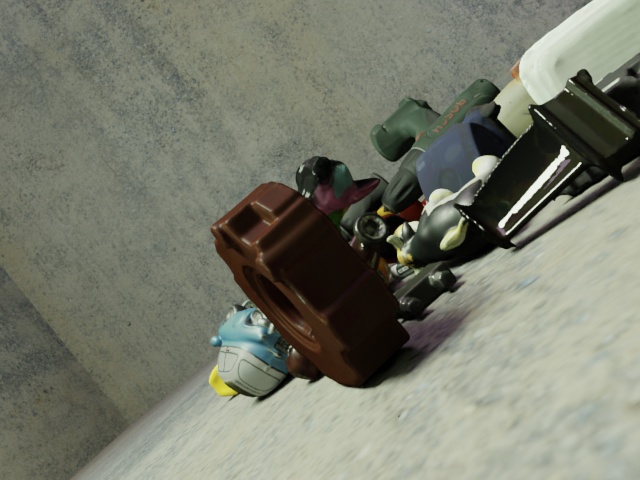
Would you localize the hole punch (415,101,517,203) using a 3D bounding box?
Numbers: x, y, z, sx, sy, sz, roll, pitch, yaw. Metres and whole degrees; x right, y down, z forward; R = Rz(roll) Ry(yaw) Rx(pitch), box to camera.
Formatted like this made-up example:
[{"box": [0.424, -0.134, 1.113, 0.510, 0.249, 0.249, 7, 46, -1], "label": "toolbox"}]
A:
[{"box": [0.172, -0.072, 0.619, 0.092, 0.116, 0.142, -48, 3, -28], "label": "hole punch"}]

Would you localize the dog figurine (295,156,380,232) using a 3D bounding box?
[{"box": [-0.002, -0.002, 0.730, 0.219, 0.191, 0.109, -45, 33, -24], "label": "dog figurine"}]

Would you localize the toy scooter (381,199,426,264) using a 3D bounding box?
[{"box": [0.135, -0.018, 0.864, 0.184, 0.075, 0.135, -36, -2, -21], "label": "toy scooter"}]

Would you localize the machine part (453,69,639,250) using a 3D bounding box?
[{"box": [0.167, -0.051, 0.402, 0.039, 0.084, 0.139, 3, -44, -50], "label": "machine part"}]

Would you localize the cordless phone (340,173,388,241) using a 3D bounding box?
[{"box": [0.010, -0.047, 0.833, 0.184, 0.147, 0.088, -52, -7, 4], "label": "cordless phone"}]

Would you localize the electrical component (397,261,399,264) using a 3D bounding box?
[{"box": [0.146, -0.011, 0.707, 0.102, 0.045, 0.078, -40, -2, 42], "label": "electrical component"}]

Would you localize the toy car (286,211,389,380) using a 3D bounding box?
[{"box": [0.024, 0.057, 0.576, 0.202, 0.053, 0.089, -59, -8, -28], "label": "toy car"}]

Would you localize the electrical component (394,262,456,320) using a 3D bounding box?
[{"box": [0.089, 0.047, 0.488, 0.063, 0.021, 0.094, -40, 0, -7], "label": "electrical component"}]

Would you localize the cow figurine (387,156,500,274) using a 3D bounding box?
[{"box": [0.124, -0.005, 0.536, 0.098, 0.068, 0.167, -47, 4, -41], "label": "cow figurine"}]

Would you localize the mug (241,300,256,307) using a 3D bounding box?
[{"box": [-0.086, 0.147, 0.820, 0.081, 0.109, 0.107, -34, 16, 37], "label": "mug"}]

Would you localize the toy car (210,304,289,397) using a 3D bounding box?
[{"box": [-0.076, 0.145, 0.673, 0.162, 0.109, 0.103, -15, 45, 63], "label": "toy car"}]

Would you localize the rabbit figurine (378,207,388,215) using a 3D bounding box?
[{"box": [0.094, -0.009, 0.988, 0.162, 0.122, 0.173, -17, -16, 15], "label": "rabbit figurine"}]

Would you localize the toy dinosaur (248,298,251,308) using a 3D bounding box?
[{"box": [-0.074, 0.094, 1.034, 0.192, 0.131, 0.405, -50, -8, 12], "label": "toy dinosaur"}]

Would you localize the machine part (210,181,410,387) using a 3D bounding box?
[{"box": [-0.013, 0.040, 0.422, 0.056, 0.179, 0.179, -42, 0, -19], "label": "machine part"}]

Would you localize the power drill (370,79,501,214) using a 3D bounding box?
[{"box": [0.145, -0.144, 0.795, 0.232, 0.086, 0.207, -44, 17, 1], "label": "power drill"}]

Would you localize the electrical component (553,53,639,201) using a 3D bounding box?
[{"box": [0.240, -0.099, 0.460, 0.115, 0.058, 0.134, -38, 0, 37], "label": "electrical component"}]

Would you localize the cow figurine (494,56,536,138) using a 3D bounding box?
[{"box": [0.271, -0.157, 0.632, 0.195, 0.127, 0.085, -48, -4, 21], "label": "cow figurine"}]
